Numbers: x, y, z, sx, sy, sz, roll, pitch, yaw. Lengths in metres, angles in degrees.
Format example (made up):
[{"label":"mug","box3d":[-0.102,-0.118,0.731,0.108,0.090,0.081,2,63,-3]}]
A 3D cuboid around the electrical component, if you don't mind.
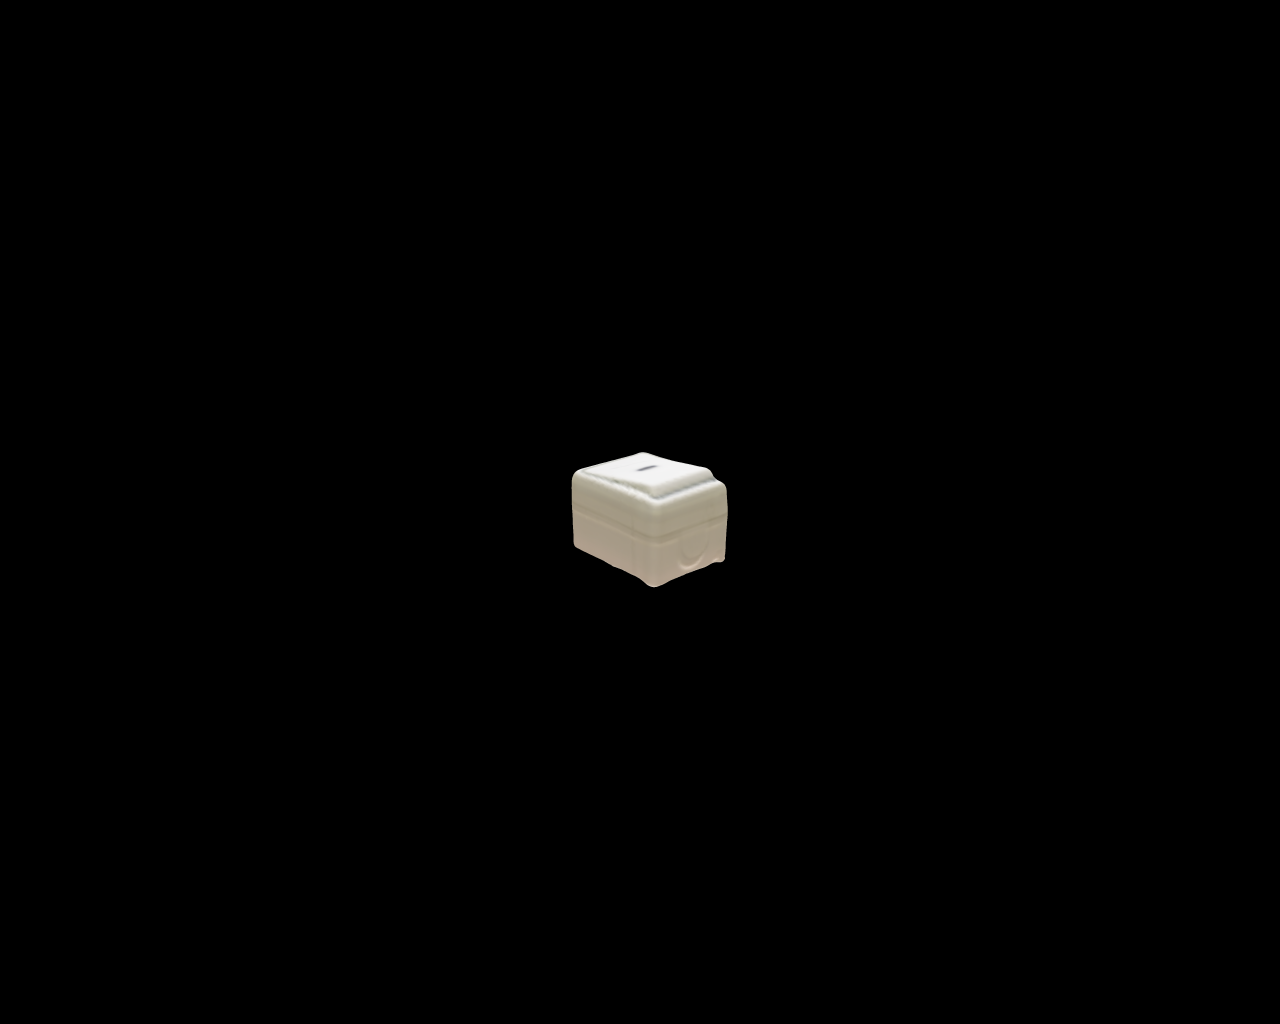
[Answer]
[{"label":"electrical component","box3d":[0.001,-0.003,0.650,0.062,0.061,0.096,-17,28,-37]}]
